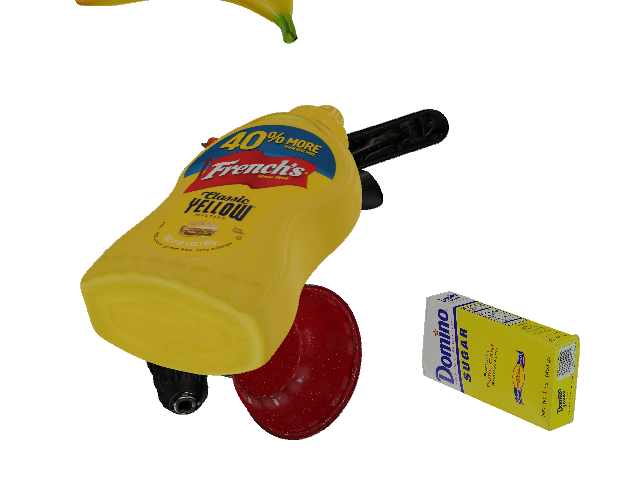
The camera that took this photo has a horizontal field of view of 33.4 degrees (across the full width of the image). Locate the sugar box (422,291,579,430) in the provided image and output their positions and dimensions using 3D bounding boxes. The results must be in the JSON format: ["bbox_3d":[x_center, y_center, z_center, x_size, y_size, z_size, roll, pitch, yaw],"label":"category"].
[{"bbox_3d":[0.181,0.120,1.097,0.048,0.093,0.177,-11,19,-41],"label":"sugar box"}]

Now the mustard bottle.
[{"bbox_3d":[-0.032,-0.015,0.545,0.096,0.058,0.191,8,38,24],"label":"mustard bottle"}]

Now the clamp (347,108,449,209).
[{"bbox_3d":[-0.006,-0.046,0.725,0.172,0.039,0.120,-11,17,27],"label":"clamp"}]

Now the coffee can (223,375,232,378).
[{"bbox_3d":[-0.099,0.096,1.396,0.103,0.140,0.103,2,20,-1],"label":"coffee can"}]

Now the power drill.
[{"bbox_3d":[-0.095,0.025,0.869,0.057,0.188,0.184,18,26,-26],"label":"power drill"}]

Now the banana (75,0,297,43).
[{"bbox_3d":[-0.103,-0.206,0.864,0.198,0.069,0.037,12,-41,16],"label":"banana"}]

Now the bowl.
[{"bbox_3d":[-0.038,0.118,1.077,0.162,0.162,0.055,0,-14,40],"label":"bowl"}]
